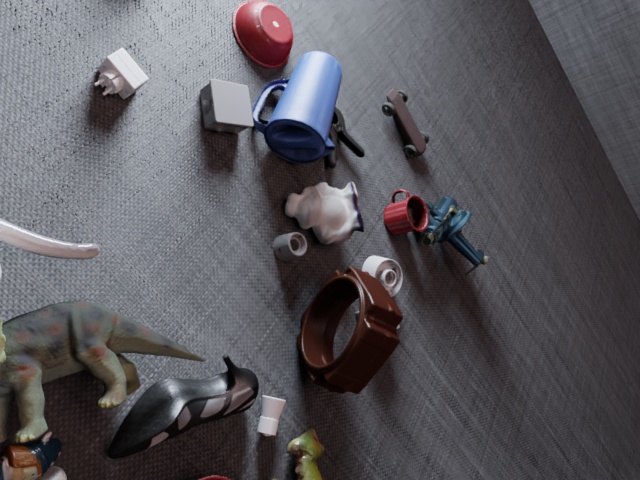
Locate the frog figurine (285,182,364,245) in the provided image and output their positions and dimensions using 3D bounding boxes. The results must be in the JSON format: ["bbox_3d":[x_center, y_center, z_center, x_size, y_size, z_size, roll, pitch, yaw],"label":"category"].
[{"bbox_3d":[0.003,-0.056,1.116,0.159,0.122,0.137,-7,91,-8],"label":"frog figurine"}]

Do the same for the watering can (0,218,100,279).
[{"bbox_3d":[-0.461,-0.013,0.625,0.226,0.102,0.351,51,27,9],"label":"watering can"}]

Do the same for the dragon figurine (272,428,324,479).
[{"bbox_3d":[-0.059,0.534,0.883,0.241,0.120,0.419,33,54,-11],"label":"dragon figurine"}]
